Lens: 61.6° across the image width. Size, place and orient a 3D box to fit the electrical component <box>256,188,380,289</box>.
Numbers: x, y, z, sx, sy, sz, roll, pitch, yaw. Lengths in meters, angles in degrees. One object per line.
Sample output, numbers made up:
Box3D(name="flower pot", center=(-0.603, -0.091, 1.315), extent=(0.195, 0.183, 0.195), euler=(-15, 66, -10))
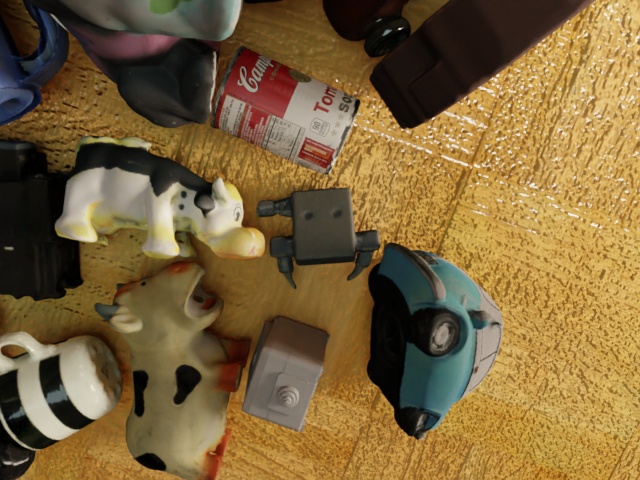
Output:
Box3D(name="electrical component", center=(0.000, -0.002, 0.467), extent=(0.102, 0.045, 0.078), euler=(-10, 73, 0))

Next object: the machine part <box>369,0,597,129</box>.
Box3D(name="machine part", center=(0.112, -0.146, 0.371), extent=(0.179, 0.179, 0.056), euler=(-37, 98, 8))

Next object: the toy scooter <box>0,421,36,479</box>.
Box3D(name="toy scooter", center=(-0.337, 0.144, 0.484), extent=(0.135, 0.075, 0.183), euler=(-26, 90, 31))

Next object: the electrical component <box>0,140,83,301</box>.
Box3D(name="electrical component", center=(-0.272, -0.018, 0.458), extent=(0.115, 0.058, 0.134), euler=(0, 103, -1))

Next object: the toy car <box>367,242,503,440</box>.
Box3D(name="toy car", center=(0.101, 0.082, 0.454), extent=(0.103, 0.109, 0.161), euler=(-7, 112, -15))

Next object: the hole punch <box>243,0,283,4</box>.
Box3D(name="hole punch", center=(-0.025, -0.235, 0.376), extent=(0.092, 0.142, 0.115), euler=(-36, 123, -23))

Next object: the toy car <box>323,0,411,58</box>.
Box3D(name="toy car", center=(0.078, -0.218, 0.374), extent=(0.202, 0.053, 0.089), euler=(-36, 84, 40))

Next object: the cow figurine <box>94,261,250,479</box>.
Box3D(name="cow figurine", center=(-0.130, 0.110, 0.473), extent=(0.127, 0.085, 0.194), euler=(10, 106, -4))

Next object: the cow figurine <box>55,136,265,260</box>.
Box3D(name="cow figurine", center=(-0.125, -0.032, 0.449), extent=(0.167, 0.068, 0.098), euler=(8, 85, -3))

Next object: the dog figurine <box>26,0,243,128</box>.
Box3D(name="dog figurine", center=(-0.160, -0.169, 0.330), extent=(0.219, 0.191, 0.108), euler=(13, 62, -17))
